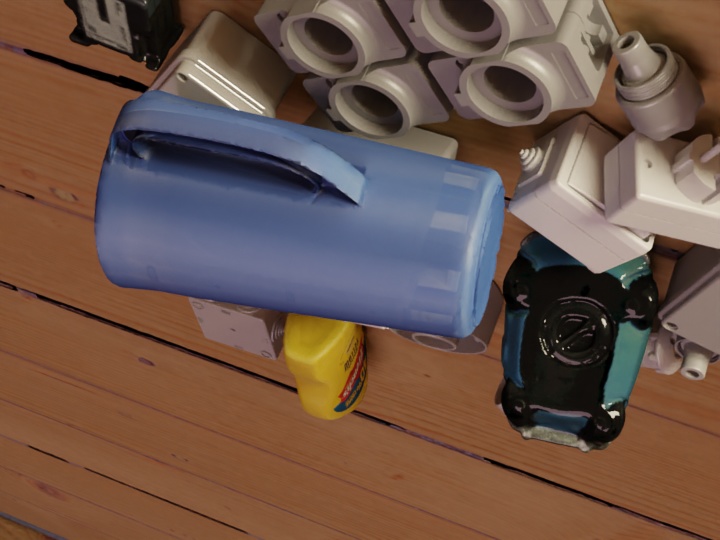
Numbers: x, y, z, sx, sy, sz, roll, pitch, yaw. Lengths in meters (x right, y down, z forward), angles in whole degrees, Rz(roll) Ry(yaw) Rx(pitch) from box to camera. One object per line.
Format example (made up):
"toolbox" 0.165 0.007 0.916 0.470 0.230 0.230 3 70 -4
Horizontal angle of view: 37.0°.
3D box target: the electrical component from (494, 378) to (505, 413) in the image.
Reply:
"electrical component" 0.162 0.130 1.009 0.077 0.044 0.079 29 151 -8

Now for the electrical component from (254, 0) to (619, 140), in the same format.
"electrical component" 0.041 -0.138 0.630 0.186 0.060 0.105 0 143 39

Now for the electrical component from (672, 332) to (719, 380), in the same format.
"electrical component" 0.249 0.050 0.783 0.048 0.062 0.048 19 151 11

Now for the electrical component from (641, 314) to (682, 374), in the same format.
"electrical component" 0.220 0.054 0.834 0.062 0.048 0.048 7 148 43

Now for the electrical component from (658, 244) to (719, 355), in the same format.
"electrical component" 0.274 0.017 0.714 0.109 0.056 0.108 26 152 -1

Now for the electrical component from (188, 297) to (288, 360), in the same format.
"electrical component" -0.117 0.041 1.074 0.100 0.048 0.099 16 151 16

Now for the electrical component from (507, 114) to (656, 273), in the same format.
"electrical component" 0.145 -0.053 0.691 0.096 0.061 0.061 33 151 -15

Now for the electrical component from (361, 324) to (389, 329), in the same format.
"electrical component" 0.000 0.000 0.860 0.061 0.096 0.061 10 149 31

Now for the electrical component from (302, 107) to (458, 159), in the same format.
"electrical component" 0.006 -0.052 0.776 0.109 0.056 0.108 18 129 13

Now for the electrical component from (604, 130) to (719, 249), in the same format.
"electrical component" 0.200 -0.055 0.636 0.083 0.047 0.075 12 155 -16

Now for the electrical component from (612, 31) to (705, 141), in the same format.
"electrical component" 0.163 -0.106 0.604 0.043 0.043 0.062 -5 141 43

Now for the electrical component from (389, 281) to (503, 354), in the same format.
"electrical component" 0.071 0.032 0.919 0.099 0.064 0.099 15 163 5

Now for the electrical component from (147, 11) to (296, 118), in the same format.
"electrical component" -0.109 -0.123 0.777 0.078 0.057 0.113 35 150 -18
